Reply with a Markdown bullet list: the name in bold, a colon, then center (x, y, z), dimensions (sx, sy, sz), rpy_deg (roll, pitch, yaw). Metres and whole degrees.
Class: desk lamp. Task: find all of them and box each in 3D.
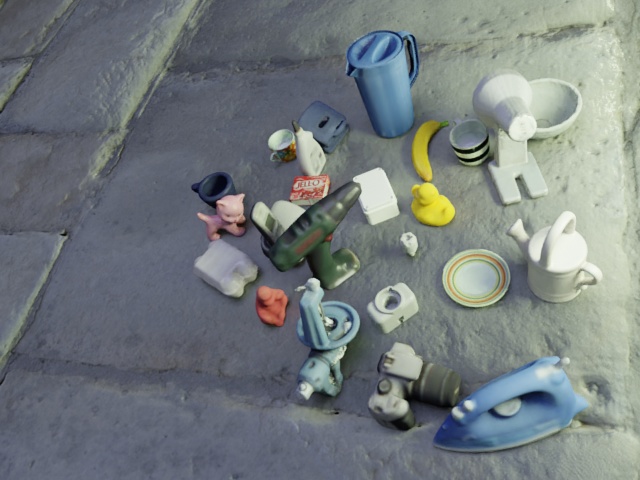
- **desk lamp**: center (0.402, -0.221, 1.195), dimensions (0.118, 0.214, 0.203), rpy_deg (-16, 52, 9)

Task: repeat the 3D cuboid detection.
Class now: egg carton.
- **egg carton**: center (-0.215, 0.064, 1.308), dimensions (0.149, 0.070, 0.107), rpy_deg (26, 68, 33)

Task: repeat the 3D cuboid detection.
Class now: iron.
- **iron**: center (0.293, 0.265, 0.928), dimensions (0.258, 0.142, 0.118), rpy_deg (-24, 51, 2)

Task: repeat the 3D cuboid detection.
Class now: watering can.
- **watering can**: center (0.415, 0.022, 1.026), dimensions (0.172, 0.194, 0.101), rpy_deg (10, 59, 26)

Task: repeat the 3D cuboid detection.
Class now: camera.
- **camera**: center (0.168, 0.259, 1.005), dimensions (0.136, 0.101, 0.143), rpy_deg (10, 60, 26)

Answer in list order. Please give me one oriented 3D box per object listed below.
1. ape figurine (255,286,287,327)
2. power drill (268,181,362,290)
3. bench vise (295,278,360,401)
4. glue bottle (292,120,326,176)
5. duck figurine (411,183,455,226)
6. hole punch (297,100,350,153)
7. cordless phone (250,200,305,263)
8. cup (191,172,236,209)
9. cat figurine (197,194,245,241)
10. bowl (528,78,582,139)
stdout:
- **ape figurine**: center (-0.108, 0.131, 1.206), dimensions (0.078, 0.092, 0.076), rpy_deg (-43, 53, -13)
- **power drill**: center (0.011, 0.004, 1.179), dimensions (0.230, 0.209, 0.075), rpy_deg (-36, 51, -7)
- **bench vise**: center (0.007, 0.180, 1.044), dimensions (0.121, 0.220, 0.207), rpy_deg (-8, 53, 15)
- **glue bottle**: center (-0.035, -0.227, 1.386), dimensions (0.037, 0.173, 0.078), rpy_deg (13, 61, 28)
- **duck figurine**: center (0.240, -0.084, 1.238), dimensions (0.104, 0.086, 0.077), rpy_deg (33, 72, 35)
- **hole punch**: center (0.009, -0.294, 1.472), dimensions (0.100, 0.091, 0.109), rpy_deg (21, 65, 31)
- **cordless phone**: center (-0.091, -0.044, 1.266), dimensions (0.094, 0.185, 0.147), rpy_deg (-3, 55, 19)
- **cup**: center (-0.257, -0.108, 1.432), dimensions (0.117, 0.095, 0.092), rpy_deg (3, 57, 22)
- **cat figurine**: center (-0.231, -0.062, 1.375), dimensions (0.127, 0.118, 0.067), rpy_deg (-13, 52, 11)
- **bowl**: center (0.500, -0.284, 1.295), dimensions (0.167, 0.075, 0.167), rpy_deg (-10, 53, 13)
